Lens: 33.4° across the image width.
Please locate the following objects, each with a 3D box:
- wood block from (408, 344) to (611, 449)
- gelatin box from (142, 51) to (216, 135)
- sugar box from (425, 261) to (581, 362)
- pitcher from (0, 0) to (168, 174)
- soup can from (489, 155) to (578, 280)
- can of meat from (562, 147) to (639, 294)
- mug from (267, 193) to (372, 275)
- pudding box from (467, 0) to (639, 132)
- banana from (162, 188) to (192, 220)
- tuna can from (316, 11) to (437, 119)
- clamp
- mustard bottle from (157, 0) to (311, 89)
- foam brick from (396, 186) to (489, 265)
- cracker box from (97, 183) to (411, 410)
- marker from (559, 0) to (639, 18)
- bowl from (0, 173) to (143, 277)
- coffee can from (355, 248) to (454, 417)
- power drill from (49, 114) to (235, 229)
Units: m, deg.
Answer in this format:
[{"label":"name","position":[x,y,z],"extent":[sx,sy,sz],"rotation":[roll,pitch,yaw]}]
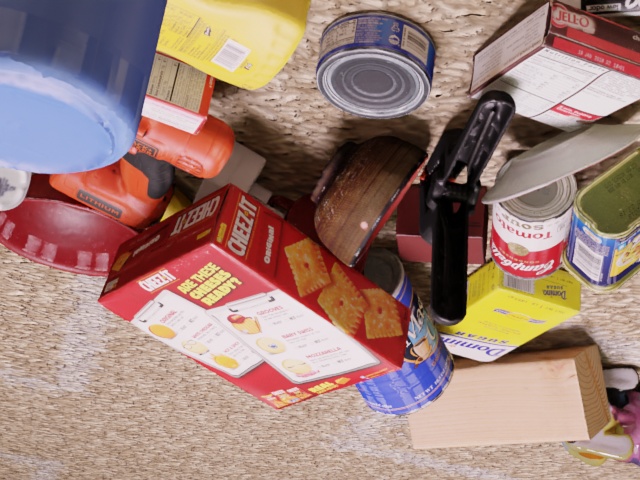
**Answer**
[{"label":"wood block","position":[0.207,0.176,1.198],"extent":[0.206,0.091,0.090],"rotation":[-10,180,31]},{"label":"gelatin box","position":[-0.120,-0.126,0.772],"extent":[0.089,0.073,0.030],"rotation":[18,151,-18]},{"label":"sugar box","position":[0.179,0.074,1.092],"extent":[0.093,0.048,0.176],"rotation":[17,150,-15]},{"label":"pitcher","position":[-0.134,-0.158,0.538],"extent":[0.145,0.243,0.149],"rotation":[2,158,9]},{"label":"soup can","position":[0.178,-0.019,0.895],"extent":[0.068,0.068,0.102],"rotation":[4,151,9]},{"label":"can of meat","position":[0.245,-0.018,0.849],"extent":[0.057,0.102,0.084],"rotation":[47,164,29]},{"label":"mug","position":[-0.006,0.001,0.978],"extent":[0.117,0.093,0.082],"rotation":[41,150,15]},{"label":"pudding box","position":[0.165,-0.116,0.726],"extent":[0.090,0.039,0.114],"rotation":[18,163,-15]},{"label":"banana","position":[-0.091,-0.003,1.040],"extent":[0.197,0.037,0.070],"rotation":[24,128,-30]},{"label":"tuna can","position":[0.040,-0.125,0.772],"extent":[0.086,0.033,0.086],"rotation":[7,152,3]},{"label":"clamp","position":[0.104,-0.045,0.808],"extent":[0.036,0.165,0.210],"rotation":[13,-163,-4]},{"label":"mustard bottle","position":[-0.109,-0.166,0.710],"extent":[0.191,0.058,0.096],"rotation":[20,155,-21]},{"label":"foam brick","position":[0.108,-0.013,0.941],"extent":[0.078,0.053,0.051],"rotation":[3,152,12]},{"label":"cracker box","position":[-0.053,0.055,0.915],"extent":[0.213,0.072,0.164],"rotation":[36,139,-29]},{"label":"marker","position":[0.214,-0.153,0.684],"extent":[0.121,0.020,0.020],"rotation":[0,151,16]},{"label":"bowl","position":[-0.231,-0.022,1.012],"extent":[0.162,0.055,0.162],"rotation":[8,155,4]},{"label":"coffee can","position":[0.061,0.092,1.060],"extent":[0.103,0.102,0.140],"rotation":[-9,130,29]},{"label":"power drill","position":[-0.172,-0.081,0.858],"extent":[0.184,0.057,0.188],"rotation":[28,158,-8]}]
